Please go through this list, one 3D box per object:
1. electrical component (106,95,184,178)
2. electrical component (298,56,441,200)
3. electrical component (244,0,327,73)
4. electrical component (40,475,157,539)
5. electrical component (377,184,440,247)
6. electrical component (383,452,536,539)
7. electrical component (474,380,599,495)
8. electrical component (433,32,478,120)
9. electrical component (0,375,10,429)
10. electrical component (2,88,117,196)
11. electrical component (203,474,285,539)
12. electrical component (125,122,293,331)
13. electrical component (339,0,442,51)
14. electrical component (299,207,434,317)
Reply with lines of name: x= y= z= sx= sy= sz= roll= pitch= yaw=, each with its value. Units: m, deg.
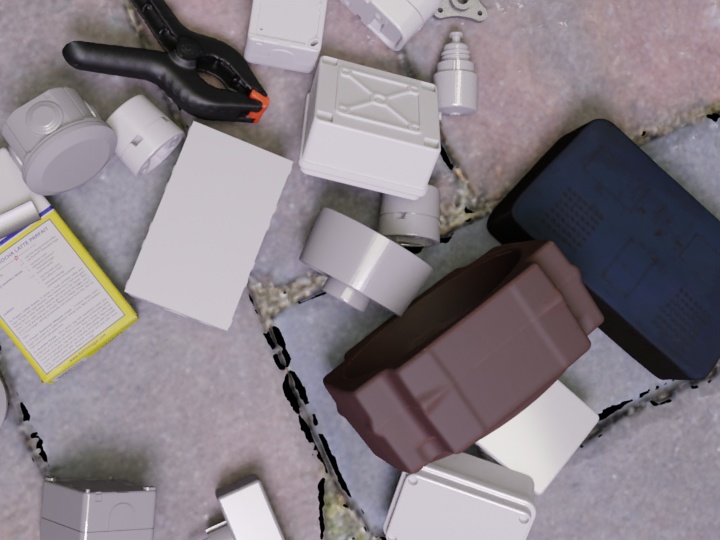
electrical component: x=-0.183 y=-0.113 z=0.899 sx=0.055 sy=0.055 sz=0.047 roll=-44 pitch=91 yaw=-10
electrical component: x=0.009 y=-0.120 z=0.904 sx=0.109 sy=0.056 sz=0.108 roll=13 pitch=39 yaw=-9
electrical component: x=-0.063 y=-0.225 z=0.929 sx=0.062 sy=0.061 sz=0.096 roll=9 pitch=77 yaw=-9
electrical component: x=-0.212 y=0.198 z=0.854 sx=0.062 sy=0.096 sz=0.061 roll=7 pitch=84 yaw=-39
electrical component: x=0.043 y=-0.048 z=0.935 sx=0.055 sy=0.055 sz=0.047 roll=6 pitch=81 yaw=-10
electrical component: x=0.083 y=0.200 z=0.897 sx=0.113 sy=0.057 sz=0.078 roll=19 pitch=112 yaw=3
electrical component: x=0.144 y=0.133 z=0.941 sx=0.100 sy=0.048 sz=0.099 roll=41 pitch=80 yaw=-5
electrical component: x=0.085 y=-0.172 z=0.958 sx=0.040 sy=0.040 sz=0.078 roll=2 pitch=85 yaw=-10
electrical component: x=-0.321 y=0.107 z=0.859 sx=0.080 sy=0.051 sz=0.080 roll=1 pitch=86 yaw=-10
electrical component: x=-0.239 y=-0.101 z=0.856 sx=0.080 sy=0.080 sz=0.051 roll=-35 pitch=74 yaw=-11
electrical component: x=-0.104 y=0.224 z=0.890 sx=0.076 sy=0.047 sz=0.083 roll=-23 pitch=90 yaw=-11
electrical component: x=-0.126 y=-0.034 z=0.899 sx=0.089 sy=0.062 sz=0.150 roll=22 pitch=82 yaw=-8
electrical component: x=0.022 y=-0.249 z=0.945 sx=0.095 sy=0.054 sz=0.059 roll=44 pitch=80 yaw=-4
electrical component: x=0.000 y=0.000 z=0.898 sx=0.108 sy=0.108 sz=0.060 roll=30 pitch=87 yaw=-7
